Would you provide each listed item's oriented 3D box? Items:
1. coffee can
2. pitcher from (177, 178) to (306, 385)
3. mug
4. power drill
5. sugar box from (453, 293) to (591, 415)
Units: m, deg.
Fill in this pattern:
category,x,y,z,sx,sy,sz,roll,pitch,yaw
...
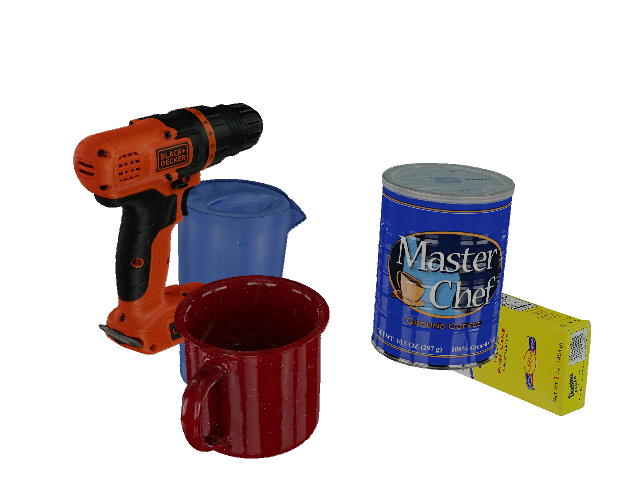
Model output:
category,x,y,z,sx,sy,sz,roll,pitch,yaw
coffee can,0.095,0.018,0.846,0.103,0.140,0.103,3,17,-1
pitcher,-0.118,0.056,1.254,0.149,0.243,0.144,20,25,34
mug,-0.046,0.083,0.645,0.093,0.081,0.117,12,30,22
power drill,-0.116,-0.014,0.870,0.057,0.188,0.184,17,26,39
sugar box,0.191,0.106,1.098,0.048,0.093,0.177,-12,20,-42
